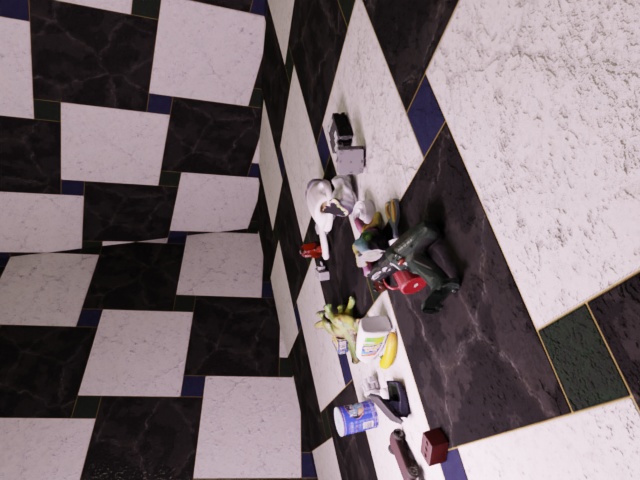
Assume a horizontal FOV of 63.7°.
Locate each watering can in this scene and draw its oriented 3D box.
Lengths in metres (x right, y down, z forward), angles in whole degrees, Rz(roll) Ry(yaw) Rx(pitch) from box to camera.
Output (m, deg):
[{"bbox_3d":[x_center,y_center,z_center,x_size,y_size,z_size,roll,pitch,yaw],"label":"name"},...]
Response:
[{"bbox_3d":[0.006,-0.107,2.130,0.229,0.104,0.340,-115,23,-52],"label":"watering can"}]

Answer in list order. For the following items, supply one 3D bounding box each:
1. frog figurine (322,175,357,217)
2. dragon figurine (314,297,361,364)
[{"bbox_3d":[0.088,-0.169,1.860,0.134,0.123,0.162,93,-160,-62],"label":"frog figurine"},{"bbox_3d":[0.089,0.370,2.008,0.247,0.123,0.402,68,153,22],"label":"dragon figurine"}]
